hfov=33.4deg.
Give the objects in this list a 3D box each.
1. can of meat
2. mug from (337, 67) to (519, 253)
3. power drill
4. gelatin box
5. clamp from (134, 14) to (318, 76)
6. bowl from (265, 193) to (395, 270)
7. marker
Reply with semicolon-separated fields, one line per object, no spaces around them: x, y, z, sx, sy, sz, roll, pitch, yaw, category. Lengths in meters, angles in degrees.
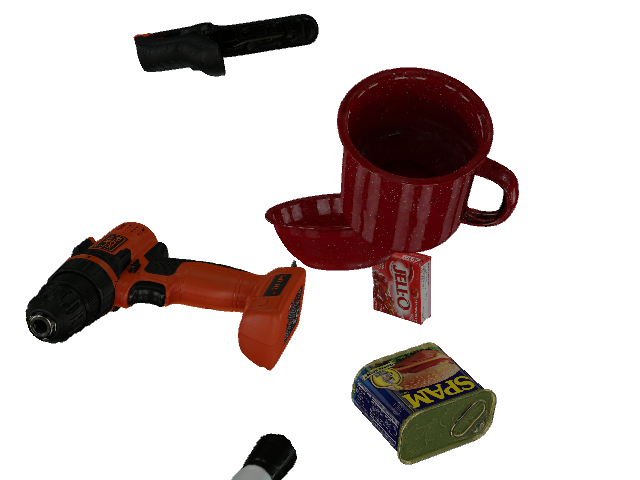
0.090;0.141;0.949;0.101;0.057;0.084;-14;35;-27;can of meat
0.066;-0.042;0.660;0.117;0.093;0.081;20;-34;11;mug
-0.115;0.045;0.837;0.188;0.057;0.184;14;24;9;power drill
0.103;0.055;1.354;0.073;0.089;0.030;16;33;33;gelatin box
-0.087;-0.163;0.885;0.120;0.039;0.172;-18;22;-36;clamp
0.025;-0.007;1.097;0.162;0.055;0.162;-4;14;1;bowl
-0.038;0.111;0.414;0.020;0.020;0.121;0;22;23;marker
